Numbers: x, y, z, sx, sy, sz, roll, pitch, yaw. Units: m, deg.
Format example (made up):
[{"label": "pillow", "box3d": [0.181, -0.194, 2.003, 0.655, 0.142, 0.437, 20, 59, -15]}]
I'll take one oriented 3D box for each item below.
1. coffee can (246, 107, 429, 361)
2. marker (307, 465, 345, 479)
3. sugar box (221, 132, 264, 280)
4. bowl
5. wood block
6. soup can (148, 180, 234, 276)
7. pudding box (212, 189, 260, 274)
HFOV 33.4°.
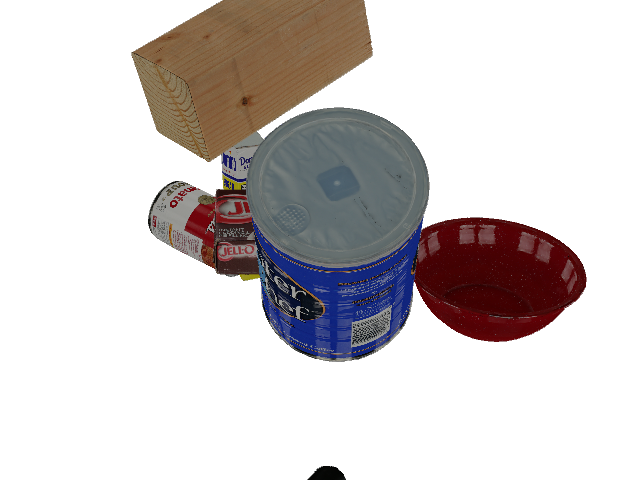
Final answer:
[{"label": "coffee can", "box3d": [0.010, 0.001, 0.654, 0.103, 0.103, 0.140, 0, -29, 1]}, {"label": "marker", "box3d": [-0.022, 0.131, 0.462, 0.020, 0.020, 0.120, 0, 17, 32]}, {"label": "sugar box", "box3d": [-0.093, -0.049, 1.319, 0.048, 0.176, 0.093, -11, 26, -15]}, {"label": "bowl", "box3d": [0.153, 0.042, 0.959, 0.162, 0.055, 0.162, 3, 32, -2]}, {"label": "wood block", "box3d": [-0.059, -0.174, 1.001, 0.205, 0.091, 0.090, -36, 45, -25]}, {"label": "soup can", "box3d": [-0.119, -0.013, 1.101, 0.102, 0.068, 0.068, 26, 13, 29]}, {"label": "pudding box", "box3d": [-0.033, -0.009, 0.897, 0.113, 0.039, 0.090, 2, 30, -6]}]
